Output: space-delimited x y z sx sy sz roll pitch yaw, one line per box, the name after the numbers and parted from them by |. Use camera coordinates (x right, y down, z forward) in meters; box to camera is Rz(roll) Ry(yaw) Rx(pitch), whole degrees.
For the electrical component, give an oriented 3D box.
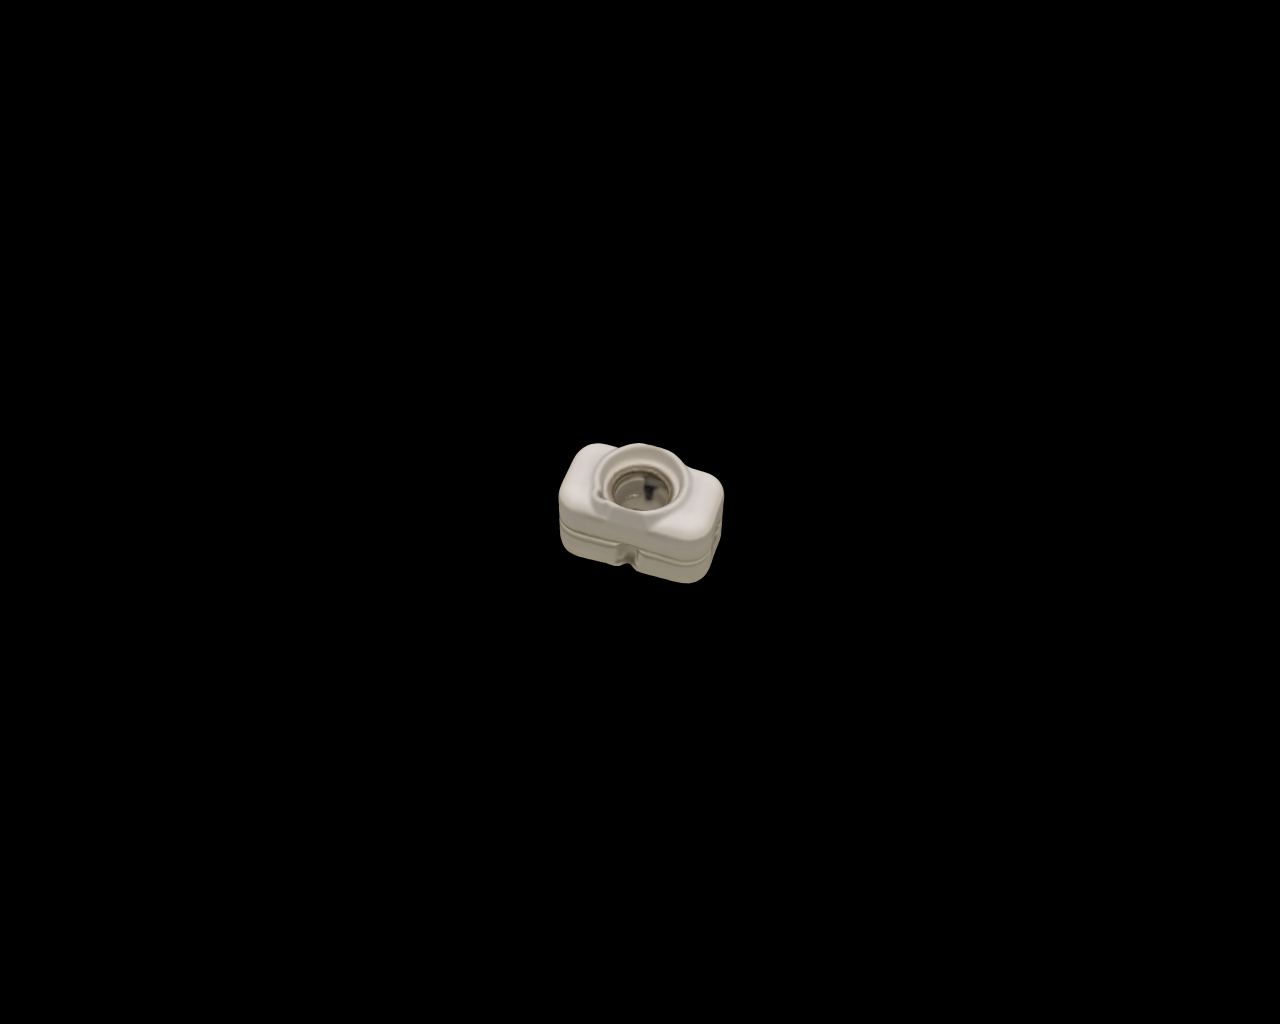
0.001 -0.003 0.650 0.095 0.054 0.059 15 -35 11 | electrical component
